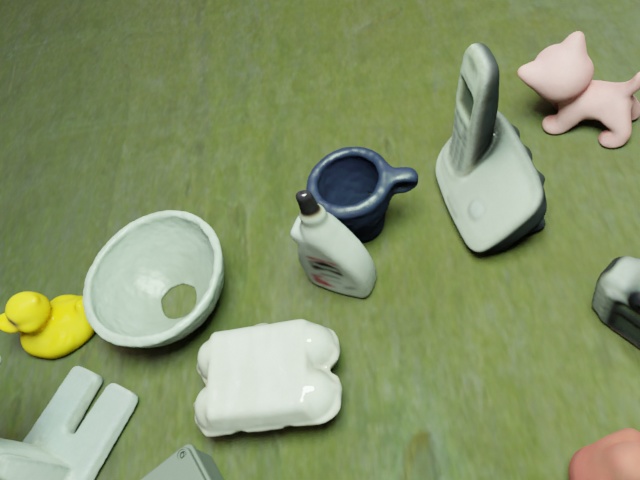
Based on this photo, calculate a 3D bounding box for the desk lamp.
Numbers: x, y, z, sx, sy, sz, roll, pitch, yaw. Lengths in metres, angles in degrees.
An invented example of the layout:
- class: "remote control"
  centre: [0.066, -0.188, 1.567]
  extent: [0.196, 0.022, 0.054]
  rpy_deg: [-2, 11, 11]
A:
- class: "desk lamp"
  centre: [-0.308, 0.191, 0.526]
  extent: [0.117, 0.214, 0.203]
  rpy_deg: [15, 65, 25]

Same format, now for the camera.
- class: "camera"
  centre: [0.335, 0.039, 0.491]
  extent: [0.137, 0.101, 0.142]
  rpy_deg: [-43, 57, -11]

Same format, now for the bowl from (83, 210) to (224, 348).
- class: "bowl"
  centre: [-0.176, 0.054, 0.654]
  extent: [0.167, 0.075, 0.167]
  rpy_deg: [-8, 58, 13]

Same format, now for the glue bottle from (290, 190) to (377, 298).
- class: "glue bottle"
  centre: [0.005, 0.002, 0.570]
  extent: [0.078, 0.173, 0.037]
  rpy_deg: [11, 63, 23]

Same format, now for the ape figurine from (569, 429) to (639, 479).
- class: "ape figurine"
  centre: [0.235, 0.181, 0.440]
  extent: [0.076, 0.092, 0.078]
  rpy_deg: [18, 66, 26]

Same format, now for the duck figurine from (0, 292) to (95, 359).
- class: "duck figurine"
  centre: [-0.321, 0.089, 0.670]
  extent: [0.104, 0.086, 0.077]
  rpy_deg: [-20, 56, 5]

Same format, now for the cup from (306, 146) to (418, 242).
- class: "cup"
  centre: [0.053, -0.043, 0.631]
  extent: [0.117, 0.095, 0.091]
  rpy_deg: [-8, 58, 12]

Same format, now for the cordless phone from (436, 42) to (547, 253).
- class: "cordless phone"
  centre: [0.167, -0.087, 0.568]
  extent: [0.094, 0.185, 0.147]
  rpy_deg: [-21, 56, 4]

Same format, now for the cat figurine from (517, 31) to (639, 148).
- class: "cat figurine"
  centre: [0.285, -0.170, 0.623]
  extent: [0.127, 0.118, 0.067]
  rpy_deg: [18, 66, 26]

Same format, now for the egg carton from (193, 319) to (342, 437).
- class: "egg carton"
  centre: [-0.052, 0.137, 0.568]
  extent: [0.150, 0.069, 0.107]
  rpy_deg: [-11, 57, 10]
